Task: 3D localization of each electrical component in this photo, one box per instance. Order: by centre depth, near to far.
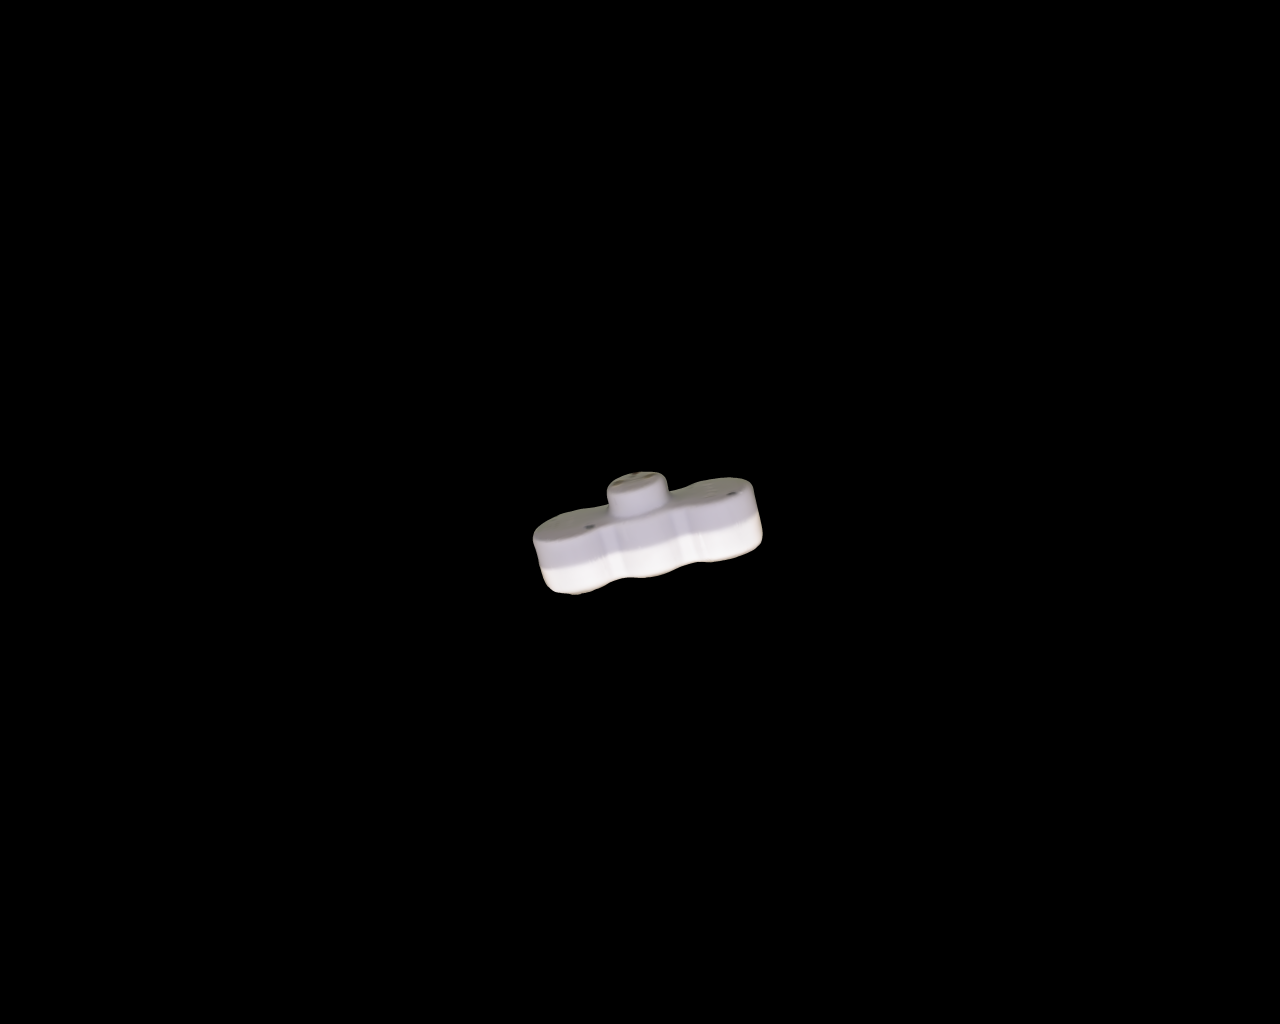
[{"bbox_3d":[0.001,-0.003,0.650,0.138,0.073,0.052,-13,16,4],"label":"electrical component"}]
